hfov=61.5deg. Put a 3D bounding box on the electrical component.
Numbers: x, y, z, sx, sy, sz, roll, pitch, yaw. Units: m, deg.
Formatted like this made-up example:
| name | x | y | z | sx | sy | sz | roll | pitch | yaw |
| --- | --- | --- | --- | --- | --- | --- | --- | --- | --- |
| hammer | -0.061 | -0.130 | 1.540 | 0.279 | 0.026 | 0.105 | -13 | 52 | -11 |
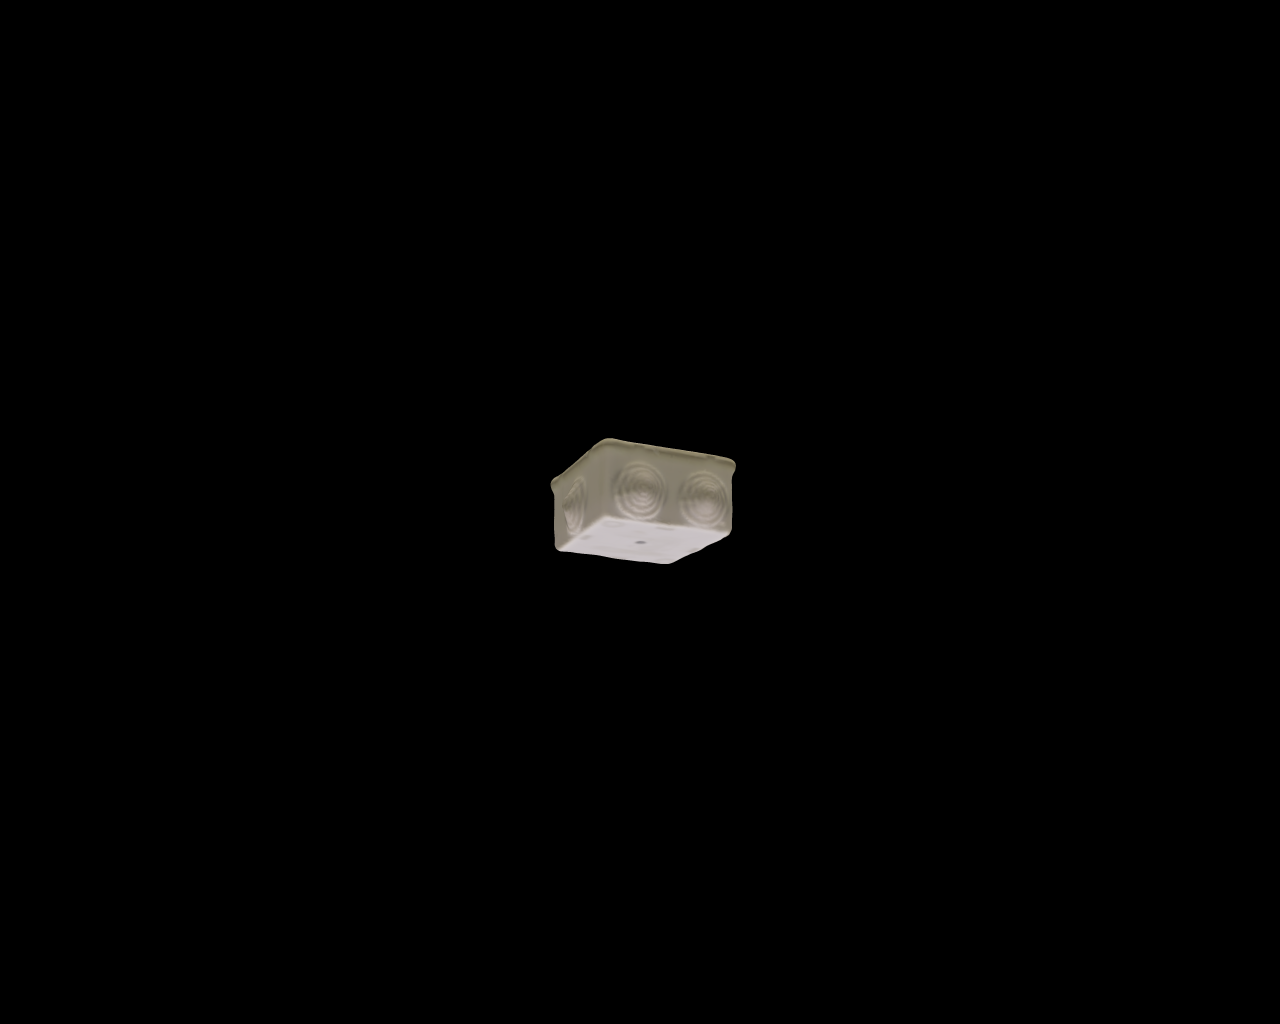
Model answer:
| name | x | y | z | sx | sy | sz | roll | pitch | yaw |
| --- | --- | --- | --- | --- | --- | --- | --- | --- | --- |
| electrical component | 0.001 | -0.003 | 0.650 | 0.100 | 0.048 | 0.099 | 8 | -19 | -24 |
